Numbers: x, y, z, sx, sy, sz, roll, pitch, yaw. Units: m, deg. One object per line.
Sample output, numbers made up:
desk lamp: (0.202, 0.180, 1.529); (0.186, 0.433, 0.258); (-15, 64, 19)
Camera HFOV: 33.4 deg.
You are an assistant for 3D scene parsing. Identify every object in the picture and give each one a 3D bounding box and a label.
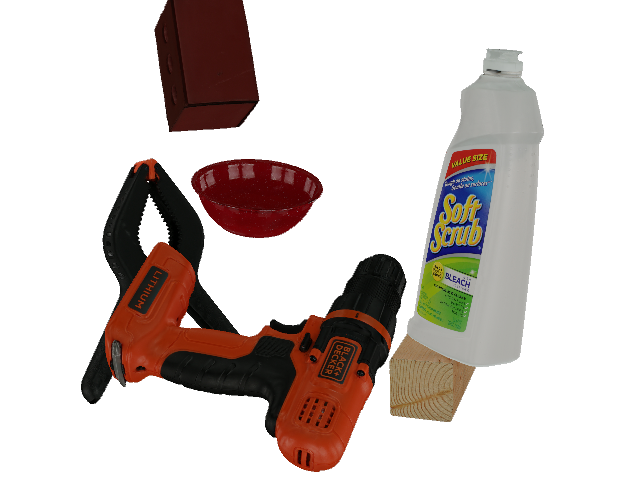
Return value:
bowl: (-0.080, -0.047, 1.315); (0.162, 0.055, 0.162); (4, 25, -2)
bleach bottle: (0.131, -0.030, 0.874); (0.067, 0.251, 0.103); (-5, 16, -32)
power drill: (-0.043, 0.061, 0.761); (0.188, 0.057, 0.184); (14, 47, 13)
wood block: (0.170, 0.180, 1.570); (0.091, 0.090, 0.205); (4, 17, 17)
clamp: (-0.134, 0.034, 0.948); (0.164, 0.210, 0.036); (0, -2, -34)
foam brick: (-0.077, -0.119, 0.715); (0.051, 0.078, 0.053); (-6, -12, -20)
